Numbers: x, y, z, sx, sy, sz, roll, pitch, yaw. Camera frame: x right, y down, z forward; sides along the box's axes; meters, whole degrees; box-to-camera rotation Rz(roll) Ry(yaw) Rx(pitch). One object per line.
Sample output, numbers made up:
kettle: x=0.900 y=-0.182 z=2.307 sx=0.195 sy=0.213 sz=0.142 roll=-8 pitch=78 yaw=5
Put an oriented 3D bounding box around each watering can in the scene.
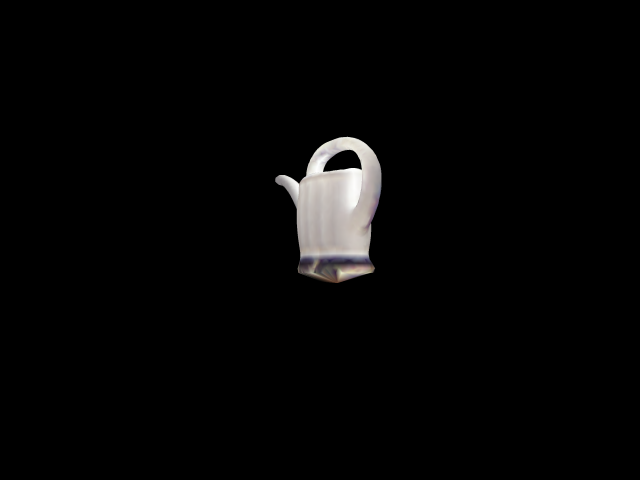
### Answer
watering can: x=0.003 y=-0.043 z=0.850 sx=0.104 sy=0.225 sz=0.346 roll=3 pitch=-6 yaw=-26
